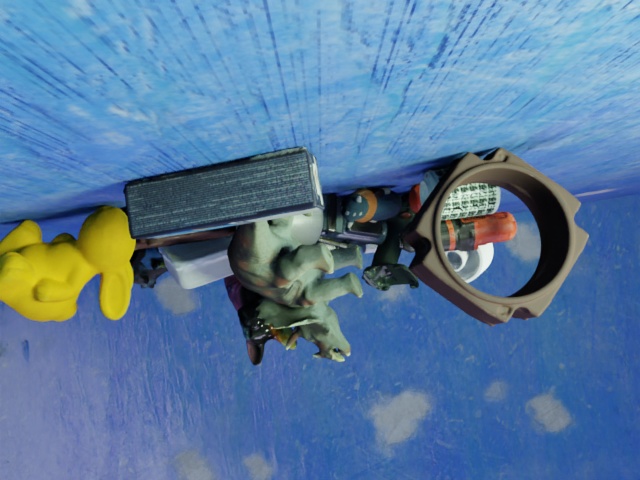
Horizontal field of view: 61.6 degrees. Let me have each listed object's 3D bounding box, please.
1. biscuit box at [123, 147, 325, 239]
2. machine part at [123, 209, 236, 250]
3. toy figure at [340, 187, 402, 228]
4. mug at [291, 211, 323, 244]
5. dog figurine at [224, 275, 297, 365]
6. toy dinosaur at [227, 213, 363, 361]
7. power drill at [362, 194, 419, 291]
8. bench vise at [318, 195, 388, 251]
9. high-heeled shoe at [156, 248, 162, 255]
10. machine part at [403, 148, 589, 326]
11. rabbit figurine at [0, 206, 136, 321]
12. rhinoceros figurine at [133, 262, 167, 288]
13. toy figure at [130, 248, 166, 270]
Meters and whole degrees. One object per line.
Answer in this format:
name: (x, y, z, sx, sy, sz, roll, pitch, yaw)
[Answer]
biscuit box: (-0.100, -0.045, 0.562, 0.203, 0.062, 0.059, -9, 178, 10)
machine part: (-0.206, -0.022, 0.790, 0.179, 0.056, 0.179, -10, 179, 0)
toy figure: (0.081, -0.057, 0.913, 0.058, 0.064, 0.154, 5, -172, 41)
mug: (-0.066, -0.027, 0.841, 0.107, 0.081, 0.109, 5, 150, -33)
dog figurine: (-0.104, 0.122, 0.992, 0.108, 0.219, 0.191, -22, 150, 4)
toy dinosaur: (-0.057, 0.039, 0.776, 0.192, 0.131, 0.404, -23, 138, 17)
power drill: (0.167, -0.009, 1.049, 0.232, 0.207, 0.086, -11, 143, 35)
bench vise: (-0.003, -0.014, 1.019, 0.223, 0.129, 0.241, -5, 171, -28)
high-heeled shoe: (-0.182, -0.025, 1.001, 0.249, 0.086, 0.145, -26, 150, -13)
machine part: (0.231, -0.004, 0.717, 0.201, 0.201, 0.087, 36, 170, 4)
rabbit figurine: (-0.307, 0.032, 0.687, 0.173, 0.162, 0.122, -35, -156, 2)
rhinoceros figurine: (-0.383, 0.052, 1.218, 0.190, 0.112, 0.073, -17, 179, 1)
toy figure: (-0.290, 0.015, 1.061, 0.089, 0.082, 0.180, -8, 176, 38)
